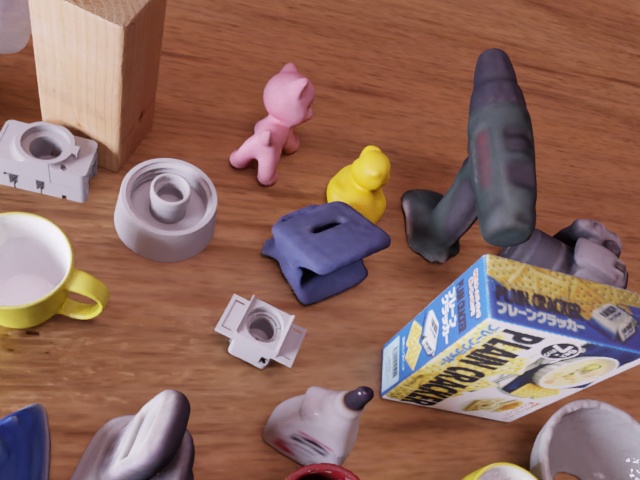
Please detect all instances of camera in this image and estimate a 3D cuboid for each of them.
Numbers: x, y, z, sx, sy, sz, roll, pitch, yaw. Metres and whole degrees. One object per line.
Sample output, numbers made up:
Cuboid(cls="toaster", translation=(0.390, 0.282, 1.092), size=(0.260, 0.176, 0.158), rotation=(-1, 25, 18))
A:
Cuboid(cls="camera", translation=(0.311, 0.023, 0.733), size=(0.137, 0.100, 0.143), rotation=(30, 53, -1))

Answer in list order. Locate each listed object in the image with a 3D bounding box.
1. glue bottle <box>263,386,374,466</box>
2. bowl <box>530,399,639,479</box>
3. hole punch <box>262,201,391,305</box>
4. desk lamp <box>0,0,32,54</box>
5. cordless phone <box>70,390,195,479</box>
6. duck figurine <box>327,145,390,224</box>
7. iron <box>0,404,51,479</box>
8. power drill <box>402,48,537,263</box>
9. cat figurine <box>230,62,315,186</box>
Cuboid(cls="glue bottle", translation=(0.006, 0.153, 0.484), size=(0.078, 0.173, 0.037), rotation=(27, 53, -3))
Cuboid(cls="bowl", translation=(0.279, 0.255, 0.589), size=(0.168, 0.074, 0.167), rotation=(10, 56, -15))
Cuboid(cls="hole punch", translation=(0.006, 0.002, 0.631), size=(0.109, 0.091, 0.101), rotation=(-22, 69, -31))
Cuboid(cls="desk lamp", translation=(-0.372, -0.181, 0.521), size=(0.204, 0.213, 0.118), rotation=(-34, 76, -34))
Cuboid(cls="cordless phone", translation=(-0.139, 0.184, 0.400), size=(0.094, 0.185, 0.147), rotation=(19, 54, -9))
Cuboid(cls="duck figurine", translation=(0.055, -0.068, 0.698), size=(0.077, 0.086, 0.104), rotation=(17, 55, -10))
Cuboid(cls="iron", translation=(-0.255, 0.208, 0.366), size=(0.119, 0.141, 0.258), rotation=(22, 54, -7))
Cuboid(cls="power drill", translation=(0.175, -0.077, 0.675), size=(0.076, 0.208, 0.229), rotation=(6, 57, -18))
Cuboid(cls="cat figurine", translation=(-0.048, -0.149, 0.689), size=(0.067, 0.117, 0.128), rotation=(27, 53, -3))
